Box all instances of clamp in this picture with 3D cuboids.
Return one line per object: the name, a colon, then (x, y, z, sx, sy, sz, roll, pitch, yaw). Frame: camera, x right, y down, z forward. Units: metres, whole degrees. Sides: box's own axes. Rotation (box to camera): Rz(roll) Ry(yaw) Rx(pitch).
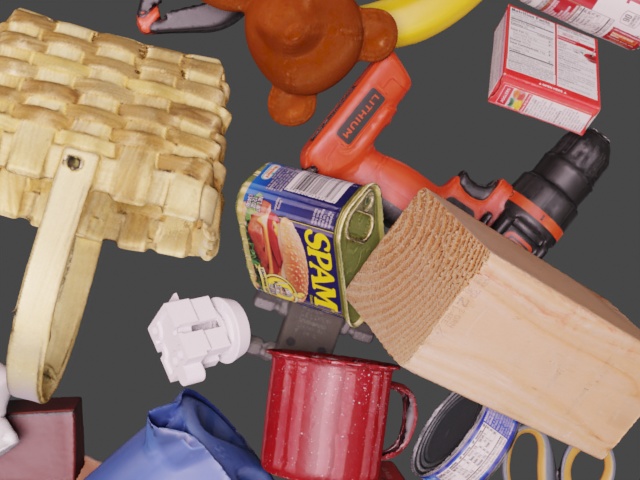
clamp: (-0.067, -0.213, 0.755, 0.171, 0.039, 0.120, -32, 94, -8)

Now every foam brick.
foam brick: (-0.207, 0.141, 0.750, 0.078, 0.053, 0.051, -3, 93, -4)

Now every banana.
banana: (0.089, -0.193, 0.772, 0.197, 0.037, 0.069, -33, 97, -3)

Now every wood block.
wood block: (0.130, 0.060, 0.710, 0.205, 0.091, 0.090, 28, 104, -35)

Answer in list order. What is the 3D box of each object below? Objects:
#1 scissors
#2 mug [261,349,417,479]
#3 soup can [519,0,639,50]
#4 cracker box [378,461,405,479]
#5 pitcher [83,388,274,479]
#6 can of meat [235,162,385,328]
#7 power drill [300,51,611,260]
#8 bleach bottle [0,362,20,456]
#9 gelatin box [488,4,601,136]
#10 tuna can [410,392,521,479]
scissors: (0.190, 0.232, 0.811, 0.096, 0.016, 0.202, -14, 94, -5)
mug: (0.014, 0.121, 0.728, 0.117, 0.093, 0.081, 9, 86, -29)
soup can: (0.196, -0.186, 0.767, 0.102, 0.068, 0.068, 22, 90, -7)
cracker box: (0.038, 0.274, 0.724, 0.072, 0.164, 0.214, -2, 93, -8)
pitcher: (-0.135, 0.231, 0.732, 0.243, 0.145, 0.149, -39, 83, 1)
can of meat: (-0.005, 0.001, 0.730, 0.084, 0.057, 0.102, 17, 135, 27)
power drill: (0.094, -0.050, 0.768, 0.187, 0.057, 0.184, 40, 89, -6)
bleach bottle: (-0.269, 0.030, 0.707, 0.102, 0.068, 0.251, -33, 83, -1)
gelatin box: (0.160, -0.122, 0.762, 0.073, 0.089, 0.030, 19, 135, -7)
tuna can: (0.104, 0.141, 0.764, 0.033, 0.086, 0.086, 37, 88, -8)
